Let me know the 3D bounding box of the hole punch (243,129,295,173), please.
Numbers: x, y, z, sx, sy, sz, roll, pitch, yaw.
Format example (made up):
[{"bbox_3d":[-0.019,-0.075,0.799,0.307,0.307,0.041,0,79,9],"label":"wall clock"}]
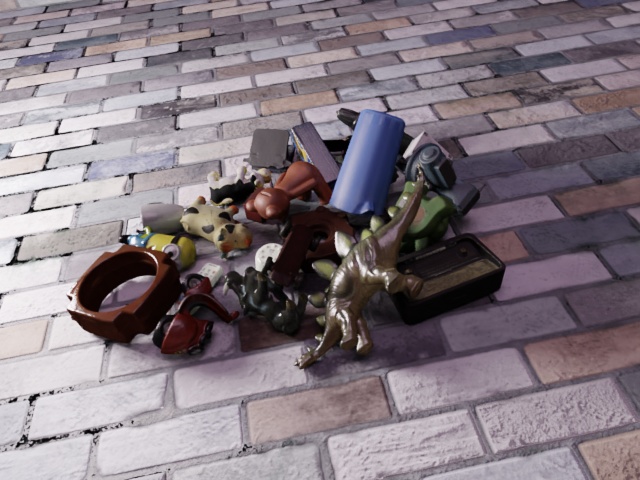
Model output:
[{"bbox_3d":[-0.133,-0.241,1.509,0.142,0.092,0.115,8,77,11],"label":"hole punch"}]

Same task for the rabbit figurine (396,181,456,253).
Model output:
[{"bbox_3d":[0.240,-0.030,1.197,0.121,0.170,0.159,27,94,33],"label":"rabbit figurine"}]

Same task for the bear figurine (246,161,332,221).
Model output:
[{"bbox_3d":[-0.073,-0.099,1.308,0.120,0.131,0.196,12,52,39],"label":"bear figurine"}]

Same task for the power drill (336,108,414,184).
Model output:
[{"bbox_3d":[0.140,-0.250,1.441,0.232,0.086,0.207,18,45,-11],"label":"power drill"}]

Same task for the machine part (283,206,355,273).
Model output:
[{"bbox_3d":[-0.003,-0.004,1.253,0.179,0.056,0.179,-4,45,4],"label":"machine part"}]

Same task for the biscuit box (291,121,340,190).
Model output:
[{"bbox_3d":[-0.008,-0.216,1.423,0.063,0.059,0.203,-23,67,-14],"label":"biscuit box"}]

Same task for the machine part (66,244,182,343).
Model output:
[{"bbox_3d":[-0.413,0.112,1.146,0.201,0.087,0.201,9,49,25],"label":"machine part"}]

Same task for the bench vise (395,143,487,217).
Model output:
[{"bbox_3d":[0.260,-0.151,1.278,0.241,0.223,0.129,32,89,47],"label":"bench vise"}]

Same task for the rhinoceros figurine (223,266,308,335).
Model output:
[{"bbox_3d":[-0.115,0.118,1.109,0.190,0.112,0.073,34,24,18],"label":"rhinoceros figurine"}]

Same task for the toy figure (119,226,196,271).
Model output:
[{"bbox_3d":[-0.378,0.018,1.258,0.180,0.082,0.089,11,47,21],"label":"toy figure"}]

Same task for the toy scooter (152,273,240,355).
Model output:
[{"bbox_3d":[-0.245,0.162,1.094,0.135,0.075,0.184,24,58,-1],"label":"toy scooter"}]

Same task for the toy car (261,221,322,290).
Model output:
[{"bbox_3d":[-0.059,0.033,1.123,0.089,0.053,0.202,28,38,-5],"label":"toy car"}]

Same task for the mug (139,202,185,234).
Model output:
[{"bbox_3d":[-0.393,-0.058,1.347,0.107,0.080,0.110,-7,37,-16],"label":"mug"}]

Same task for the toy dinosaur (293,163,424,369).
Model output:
[{"bbox_3d":[0.095,0.056,1.053,0.471,0.105,0.199,-50,50,-3],"label":"toy dinosaur"}]

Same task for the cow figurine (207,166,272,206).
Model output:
[{"bbox_3d":[-0.208,-0.140,1.410,0.167,0.068,0.098,-11,49,0],"label":"cow figurine"}]

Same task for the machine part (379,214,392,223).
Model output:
[{"bbox_3d":[0.121,0.008,1.171,0.039,0.138,0.084,5,36,-25],"label":"machine part"}]

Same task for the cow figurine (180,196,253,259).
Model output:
[{"bbox_3d":[-0.247,-0.028,1.288,0.195,0.085,0.127,19,43,21],"label":"cow figurine"}]

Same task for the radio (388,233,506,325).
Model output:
[{"bbox_3d":[0.254,0.076,1.123,0.230,0.073,0.131,-19,45,-13],"label":"radio"}]

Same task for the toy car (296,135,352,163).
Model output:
[{"bbox_3d":[0.032,-0.250,1.508,0.202,0.056,0.073,0,50,9],"label":"toy car"}]
